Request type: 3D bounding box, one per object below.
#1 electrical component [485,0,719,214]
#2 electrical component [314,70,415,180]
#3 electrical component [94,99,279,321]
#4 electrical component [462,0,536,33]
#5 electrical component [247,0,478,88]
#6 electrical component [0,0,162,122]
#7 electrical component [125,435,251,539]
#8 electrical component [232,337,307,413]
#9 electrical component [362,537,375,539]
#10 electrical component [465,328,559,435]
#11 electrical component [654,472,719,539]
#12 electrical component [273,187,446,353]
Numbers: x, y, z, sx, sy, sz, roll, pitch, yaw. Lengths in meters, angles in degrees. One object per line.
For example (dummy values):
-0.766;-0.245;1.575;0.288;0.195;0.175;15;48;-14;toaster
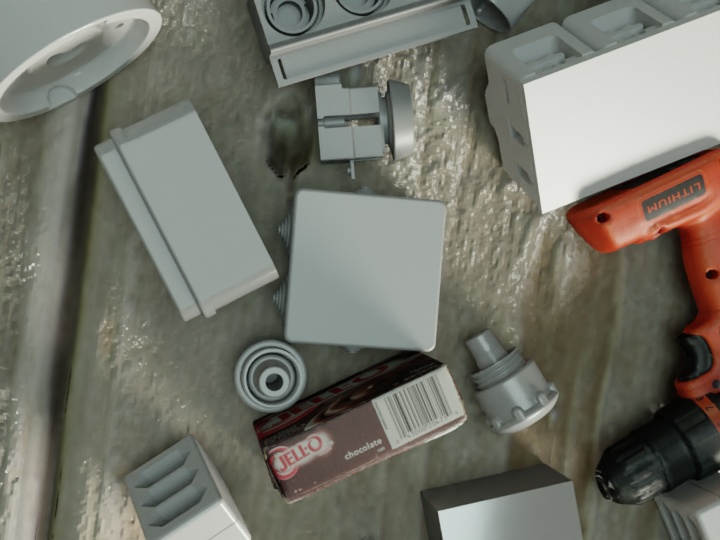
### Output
0.157;-0.110;0.641;0.150;0.061;0.089;-22;127;-8;electrical component
0.003;-0.088;0.639;0.055;0.048;0.066;-5;92;-1;electrical component
-0.099;-0.031;0.609;0.057;0.078;0.113;-27;95;-9;electrical component
0.082;-0.198;0.649;0.079;0.043;0.077;37;86;-8;electrical component
-0.003;-0.159;0.627;0.121;0.063;0.078;-18;94;-8;electrical component
-0.170;-0.135;0.583;0.108;0.108;0.060;-32;90;-7;electrical component
-0.092;0.149;0.624;0.047;0.065;0.076;-33;125;-7;electrical component
-0.052;0.062;0.625;0.043;0.062;0.043;0;91;-9;electrical component
0.005;0.199;0.641;0.048;0.055;0.066;8;90;-9;electrical component
0.088;0.066;0.657;0.048;0.048;0.062;-32;89;-7;electrical component
0.236;0.148;0.669;0.077;0.066;0.047;-24;95;-8;electrical component
0.000;0.000;0.638;0.100;0.048;0.099;4;91;-9;electrical component
